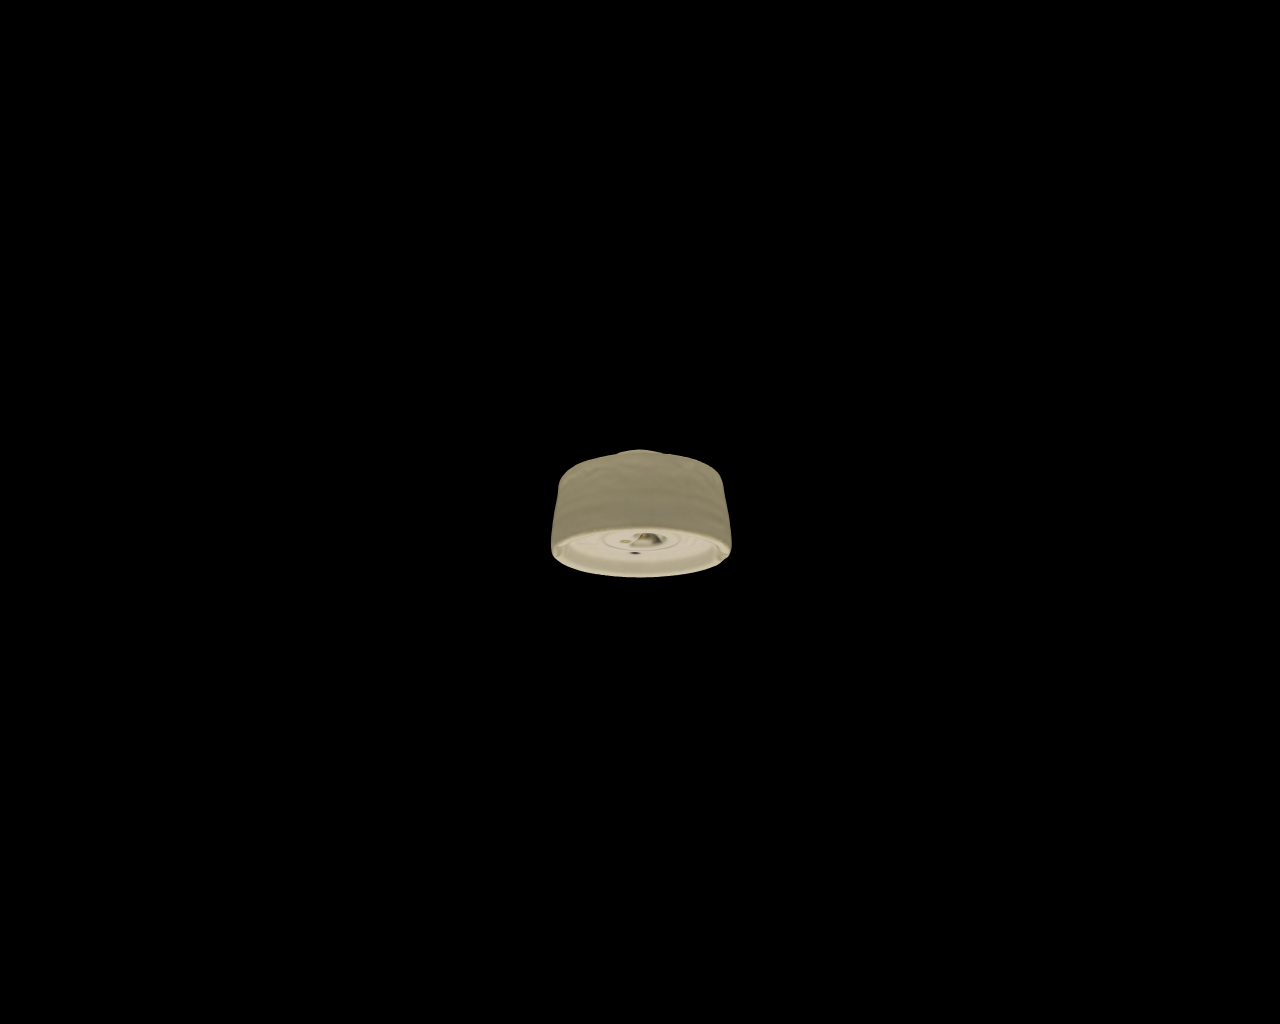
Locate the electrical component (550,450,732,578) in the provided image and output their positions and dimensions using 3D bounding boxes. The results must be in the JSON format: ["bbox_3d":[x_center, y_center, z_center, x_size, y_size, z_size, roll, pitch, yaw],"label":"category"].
[{"bbox_3d":[0.001,-0.003,0.650,0.108,0.060,0.108,0,-18,0],"label":"electrical component"}]
